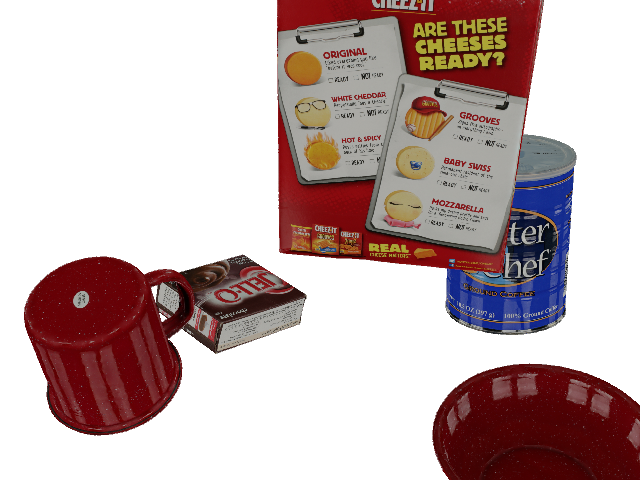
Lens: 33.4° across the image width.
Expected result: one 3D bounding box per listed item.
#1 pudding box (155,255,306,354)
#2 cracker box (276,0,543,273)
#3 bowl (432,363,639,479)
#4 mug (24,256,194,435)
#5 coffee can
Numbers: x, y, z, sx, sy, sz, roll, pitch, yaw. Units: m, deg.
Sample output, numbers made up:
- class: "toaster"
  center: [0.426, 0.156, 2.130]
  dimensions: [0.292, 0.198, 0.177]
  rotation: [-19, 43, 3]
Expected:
- class: "pudding box"
  center: [-0.083, 0.057, 0.996]
  dimensions: [0.090, 0.039, 0.113]
  rotation: [29, 32, 35]
- class: "cracker box"
  center: [0.056, -0.086, 0.725]
  dimensions: [0.164, 0.214, 0.072]
  rotation: [5, 36, 6]
- class: "bowl"
  center: [0.160, 0.161, 0.767]
  dimensions: [0.162, 0.055, 0.162]
  rotation: [-1, 35, 1]
- class: "mug"
  center: [-0.133, 0.060, 0.699]
  dimensions: [0.117, 0.081, 0.093]
  rotation: [-30, 47, -22]
- class: "coffee can"
  center: [0.156, -0.007, 0.886]
  dimensions: [0.103, 0.140, 0.103]
  rotation: [-2, 23, 1]
